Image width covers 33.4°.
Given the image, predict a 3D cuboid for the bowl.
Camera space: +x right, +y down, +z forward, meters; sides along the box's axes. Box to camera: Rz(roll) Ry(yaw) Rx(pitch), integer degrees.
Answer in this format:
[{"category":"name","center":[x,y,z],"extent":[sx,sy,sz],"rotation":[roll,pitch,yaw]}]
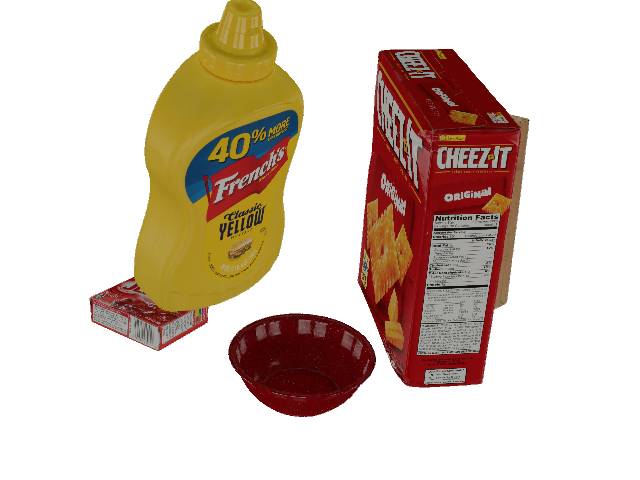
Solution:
[{"category":"bowl","center":[-0.021,0.145,1.178],"extent":[0.162,0.055,0.162],"rotation":[3,28,-2]}]

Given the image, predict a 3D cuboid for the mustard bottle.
[{"category":"mustard bottle","center":[-0.055,-0.049,0.605],"extent":[0.096,0.192,0.058],"rotation":[-23,52,-34]}]

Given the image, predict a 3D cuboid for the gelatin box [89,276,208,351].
[{"category":"gelatin box","center":[-0.163,0.066,1.017],"extent":[0.089,0.030,0.073],"rotation":[19,28,29]}]

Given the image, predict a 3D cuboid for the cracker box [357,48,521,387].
[{"category":"cracker box","center":[0.082,-0.020,0.821],"extent":[0.072,0.214,0.164],"rotation":[-3,29,-11]}]

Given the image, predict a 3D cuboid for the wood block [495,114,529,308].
[{"category":"wood block","center":[0.148,-0.030,1.119],"extent":[0.090,0.206,0.090],"rotation":[21,27,39]}]
